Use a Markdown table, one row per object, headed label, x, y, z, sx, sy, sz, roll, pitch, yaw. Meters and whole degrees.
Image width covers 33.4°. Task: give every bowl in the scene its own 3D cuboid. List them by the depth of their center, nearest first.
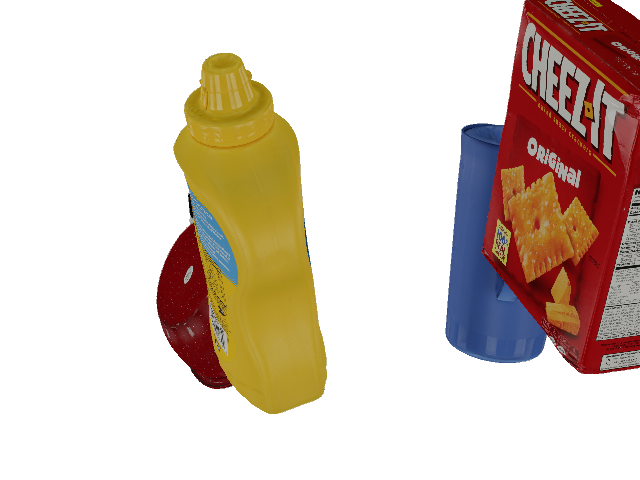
| label | x | y | z | sx | sy | sz | roll | pitch | yaw |
| --- | --- | --- | --- | --- | --- | --- | --- | --- | --- |
| bowl | -0.084 | 0.034 | 0.852 | 0.055 | 0.162 | 0.162 | 23 | -13 | -33 |

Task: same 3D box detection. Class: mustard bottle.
| label | x | y | z | sx | sy | sz | roll | pitch | yaw |
| --- | --- | --- | --- | --- | --- | --- | --- | --- | --- |
| mustard bottle | -0.037 | -0.008 | 0.538 | 0.058 | 0.191 | 0.096 | -17 | 42 | -12 |

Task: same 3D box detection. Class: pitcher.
| label | x | y | z | sx | sy | sz | roll | pitch | yaw |
| --- | --- | --- | --- | --- | --- | --- | --- | --- | --- |
| pitcher | 0.199 | 0.005 | 1.122 | 0.148 | 0.243 | 0.145 | -9 | 22 | -39 |

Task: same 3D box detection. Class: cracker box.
| label | x | y | z | sx | sy | sz | roll | pitch | yaw |
| --- | --- | --- | --- | --- | --- | --- | --- | --- | --- |
| cracker box | 0.185 | -0.040 | 0.739 | 0.072 | 0.214 | 0.164 | -7 | 34 | -16 |

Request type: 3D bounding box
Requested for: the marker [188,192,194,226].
| label | x | y | z | sx | sy | sz | roll | pitch | yaw |
| --- | --- | --- | --- | --- | --- | --- | --- | --- | --- |
| marker | -0.119 | 0.005 | 1.048 | 0.020 | 0.121 | 0.020 | 1 | 26 | -1 |
